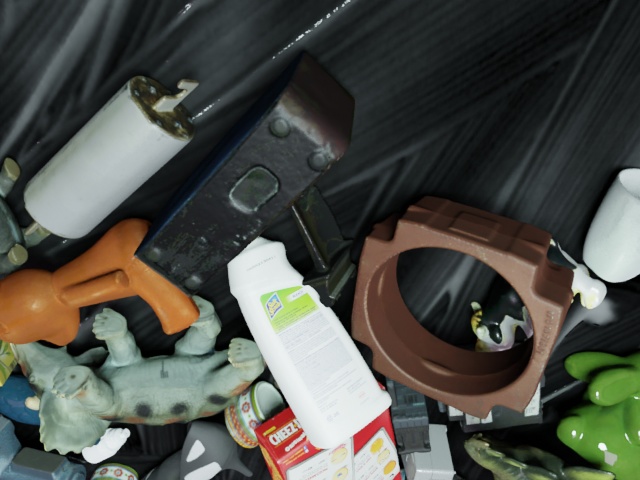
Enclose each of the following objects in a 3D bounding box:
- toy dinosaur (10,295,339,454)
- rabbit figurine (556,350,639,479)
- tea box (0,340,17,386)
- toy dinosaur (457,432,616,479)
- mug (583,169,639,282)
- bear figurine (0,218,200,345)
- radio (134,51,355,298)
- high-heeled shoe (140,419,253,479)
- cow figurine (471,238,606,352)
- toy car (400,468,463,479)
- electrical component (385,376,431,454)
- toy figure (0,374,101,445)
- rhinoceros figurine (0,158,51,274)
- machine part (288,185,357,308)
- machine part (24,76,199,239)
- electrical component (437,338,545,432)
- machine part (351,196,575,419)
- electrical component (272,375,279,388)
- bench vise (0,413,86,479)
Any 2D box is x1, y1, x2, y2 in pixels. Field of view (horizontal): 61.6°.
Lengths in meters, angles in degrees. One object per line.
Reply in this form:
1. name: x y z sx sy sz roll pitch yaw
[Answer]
1. toy dinosaur: -0.184 0.172 0.667 0.405 0.131 0.192 0 140 -9
2. rabbit figurine: 0.390 0.203 0.695 0.159 0.121 0.170 31 100 -10
3. tea box: -0.449 0.101 0.646 0.098 0.068 0.169 -9 122 7
4. toy dinosaur: 0.281 0.316 0.690 0.471 0.105 0.199 32 153 -33
5. mug: 0.332 -0.012 0.564 0.109 0.081 0.107 -13 137 -31
6. bear figurine: -0.243 0.065 0.565 0.196 0.120 0.131 -33 115 -5
7. radio: -0.070 -0.057 0.500 0.073 0.131 0.229 39 116 -19
8. high-heeled shoe: -0.209 0.315 0.755 0.249 0.086 0.145 -22 127 24
9. cow figurine: 0.227 0.075 0.619 0.098 0.068 0.167 36 113 -14
10. toy car: 0.189 0.401 0.808 0.103 0.162 0.109 -21 124 -39
11. electrical component: 0.116 0.218 0.713 0.048 0.075 0.119 -8 119 5
12. toy figure: -0.367 0.235 0.737 0.154 0.064 0.058 35 86 -23
13. rhinoceros figurine: -0.369 -0.045 0.553 0.112 0.073 0.190 -11 125 21
14. machine part: -0.001 -0.002 0.576 0.039 0.084 0.138 -6 115 41
15. machine part: -0.206 -0.077 0.523 0.243 0.079 0.079 -36 116 20
16. electrical component: 0.219 0.190 0.702 0.134 0.058 0.114 -7 121 6
17. machine part: 0.141 0.067 0.560 0.201 0.087 0.201 20 122 24
18. electrical component: -0.012 0.157 0.673 0.045 0.078 0.102 44 122 -8
19. bench vise: -0.447 0.377 0.799 0.224 0.129 0.240 2 118 2
